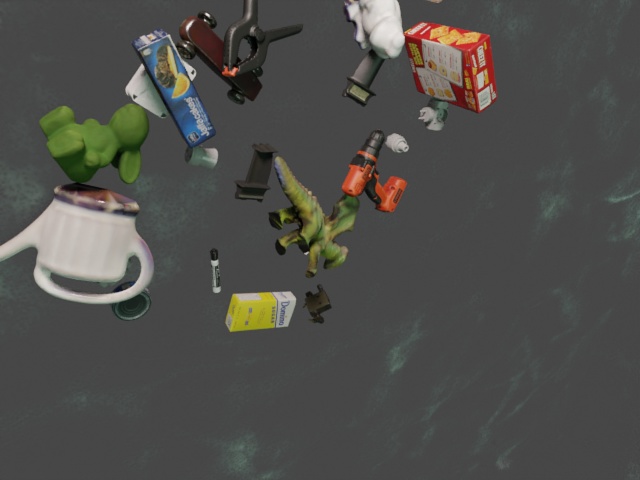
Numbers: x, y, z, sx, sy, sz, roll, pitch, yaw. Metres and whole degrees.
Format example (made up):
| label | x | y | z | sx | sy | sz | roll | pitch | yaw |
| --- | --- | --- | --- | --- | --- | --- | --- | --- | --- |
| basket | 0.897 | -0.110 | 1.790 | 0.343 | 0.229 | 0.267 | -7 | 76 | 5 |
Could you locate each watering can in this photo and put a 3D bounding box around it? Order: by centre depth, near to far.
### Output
| label | x | y | z | sx | sy | sz | roll | pitch | yaw |
| --- | --- | --- | --- | --- | --- | --- | --- | --- | --- |
| watering can | -0.480 | 0.000 | 0.961 | 0.347 | 0.104 | 0.223 | 14 | 94 | -15 |

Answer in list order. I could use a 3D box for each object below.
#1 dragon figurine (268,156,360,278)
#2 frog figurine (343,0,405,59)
| label | x | y | z | sx | sy | sz | roll | pitch | yaw |
| --- | --- | --- | --- | --- | --- | --- | --- | --- | --- |
| dragon figurine | 0.004 | -0.065 | 1.292 | 0.246 | 0.123 | 0.401 | -35 | 135 | -35 |
| frog figurine | 0.138 | -0.453 | 1.085 | 0.124 | 0.162 | 0.134 | -24 | 128 | -22 |
